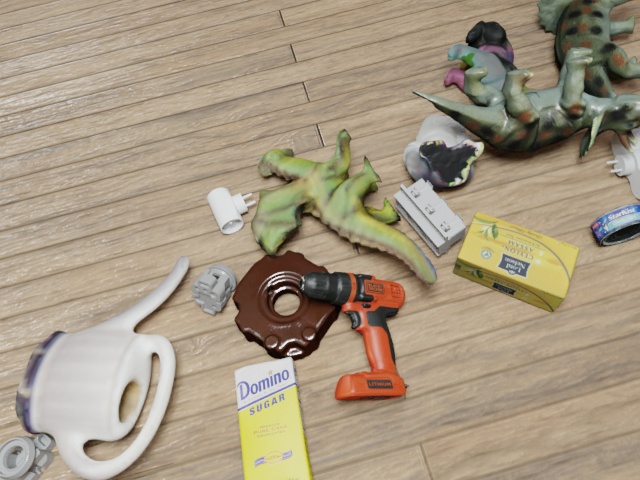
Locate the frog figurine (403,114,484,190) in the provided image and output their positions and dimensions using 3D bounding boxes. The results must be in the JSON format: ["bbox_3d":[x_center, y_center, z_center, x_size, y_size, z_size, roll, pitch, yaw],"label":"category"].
[{"bbox_3d":[0.219,-0.165,0.956,0.137,0.120,0.162,-18,25,3],"label":"frog figurine"}]

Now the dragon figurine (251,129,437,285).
[{"bbox_3d":[0.003,-0.045,0.888,0.243,0.419,0.119,-26,-38,-1],"label":"dragon figurine"}]

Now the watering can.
[{"bbox_3d":[-0.327,0.179,0.802,0.224,0.356,0.101,1,-33,7],"label":"watering can"}]
